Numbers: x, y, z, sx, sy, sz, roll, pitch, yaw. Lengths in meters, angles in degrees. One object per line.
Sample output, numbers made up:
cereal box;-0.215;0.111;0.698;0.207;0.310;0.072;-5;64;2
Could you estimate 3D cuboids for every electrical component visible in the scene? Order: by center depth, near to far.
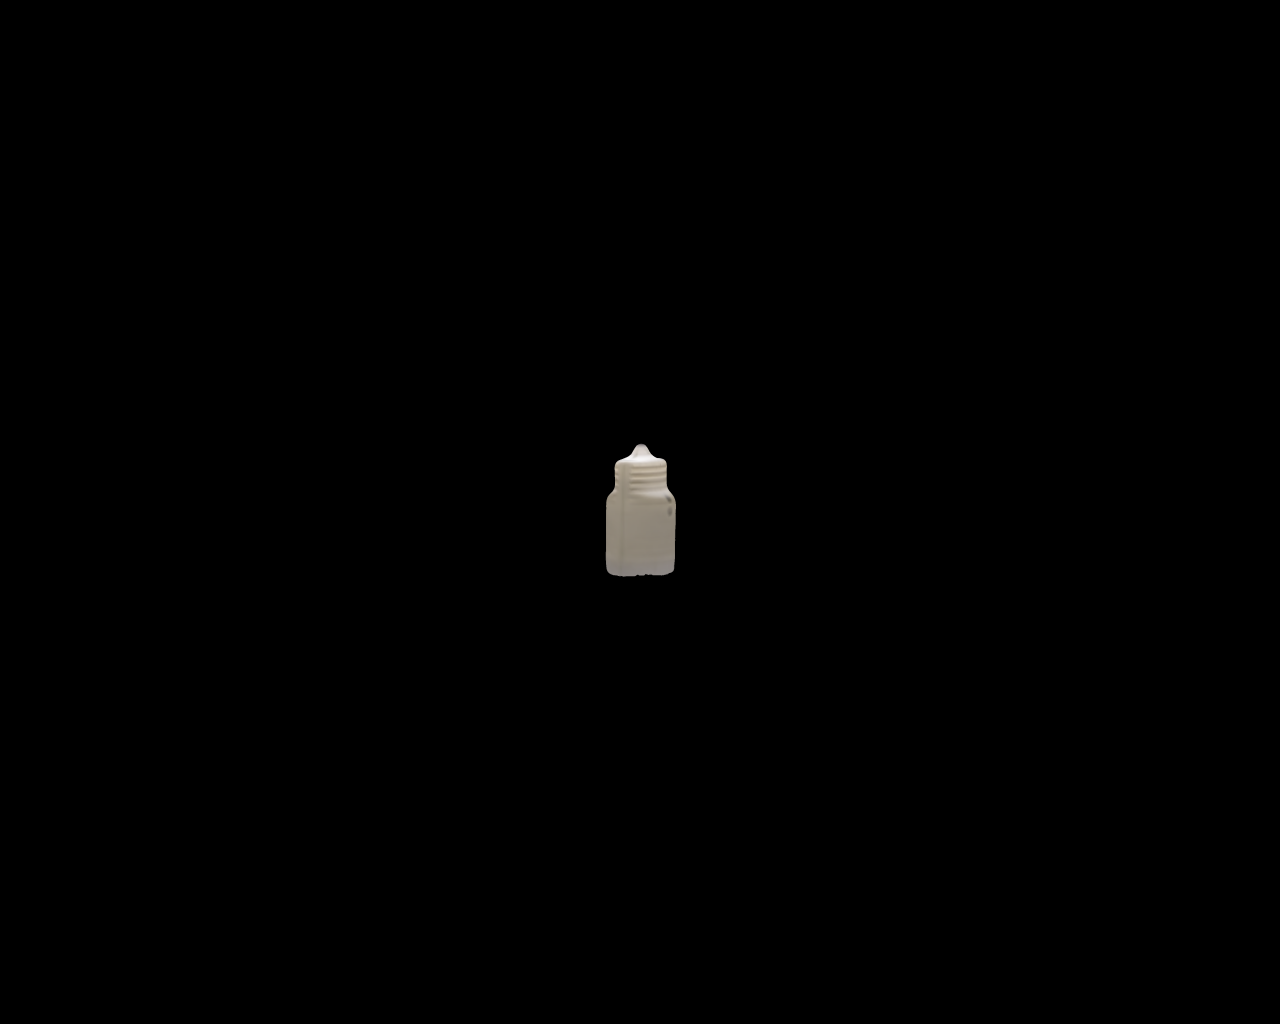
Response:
electrical component;0.001;-0.003;0.650;0.043;0.080;0.043;0;7;0
